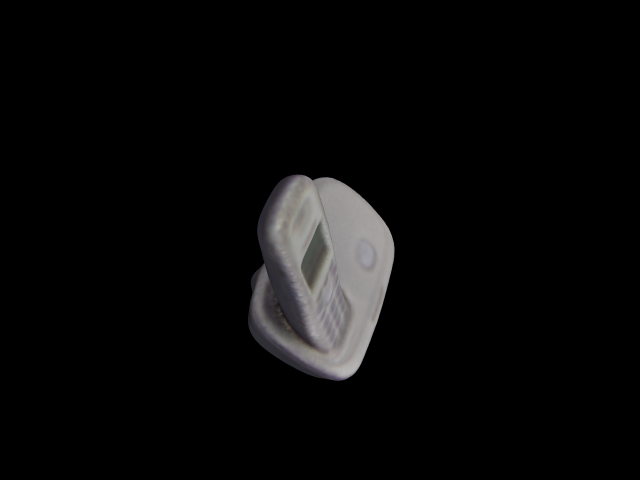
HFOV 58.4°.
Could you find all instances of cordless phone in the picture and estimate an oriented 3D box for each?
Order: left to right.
[{"bbox_3d":[0.004,0.001,0.400,0.094,0.185,0.147,14,58,9],"label":"cordless phone"}]
